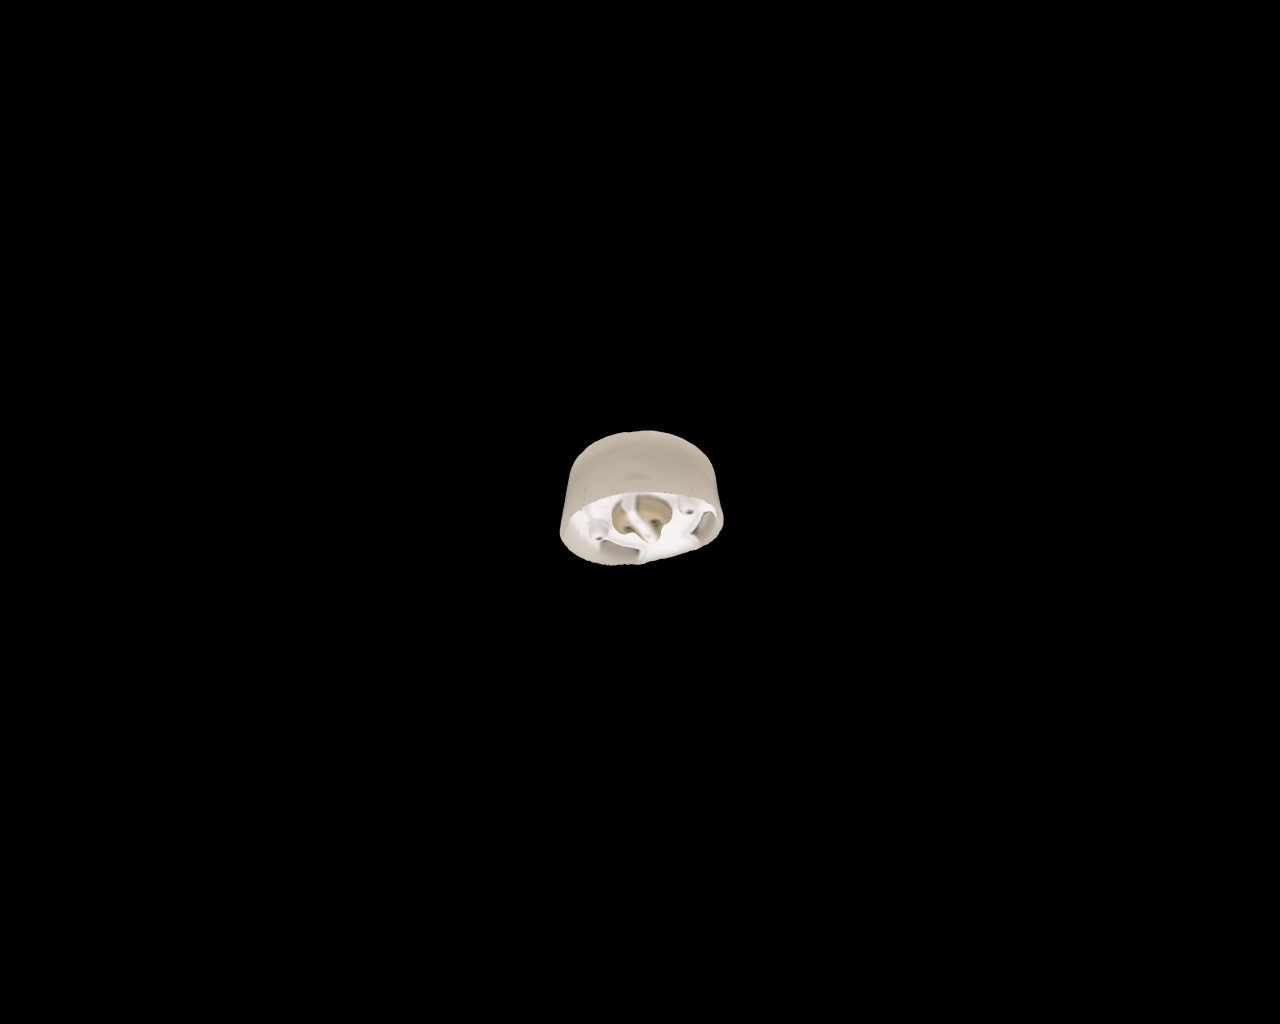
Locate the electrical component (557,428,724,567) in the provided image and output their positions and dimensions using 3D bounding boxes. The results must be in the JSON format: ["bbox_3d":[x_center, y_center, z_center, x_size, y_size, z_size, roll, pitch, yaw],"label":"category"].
[{"bbox_3d":[0.001,-0.003,0.650,0.099,0.064,0.099,0,-39,0],"label":"electrical component"}]
